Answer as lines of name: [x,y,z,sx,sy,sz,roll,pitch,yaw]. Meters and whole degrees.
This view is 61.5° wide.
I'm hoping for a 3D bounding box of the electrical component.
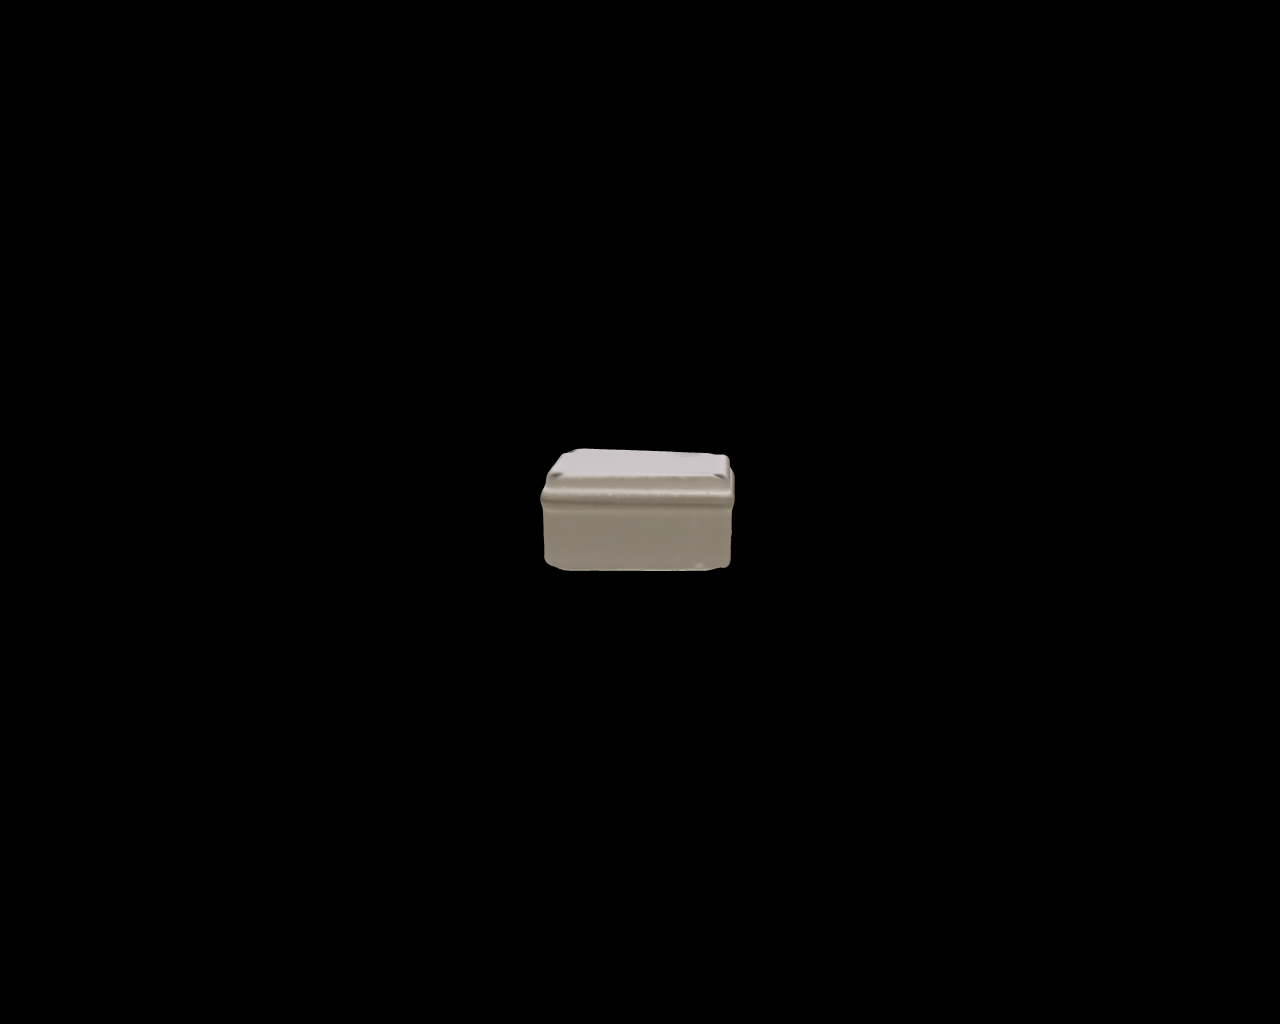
electrical component: [0.001,-0.003,0.650,0.113,0.057,0.078,1,16,5]
